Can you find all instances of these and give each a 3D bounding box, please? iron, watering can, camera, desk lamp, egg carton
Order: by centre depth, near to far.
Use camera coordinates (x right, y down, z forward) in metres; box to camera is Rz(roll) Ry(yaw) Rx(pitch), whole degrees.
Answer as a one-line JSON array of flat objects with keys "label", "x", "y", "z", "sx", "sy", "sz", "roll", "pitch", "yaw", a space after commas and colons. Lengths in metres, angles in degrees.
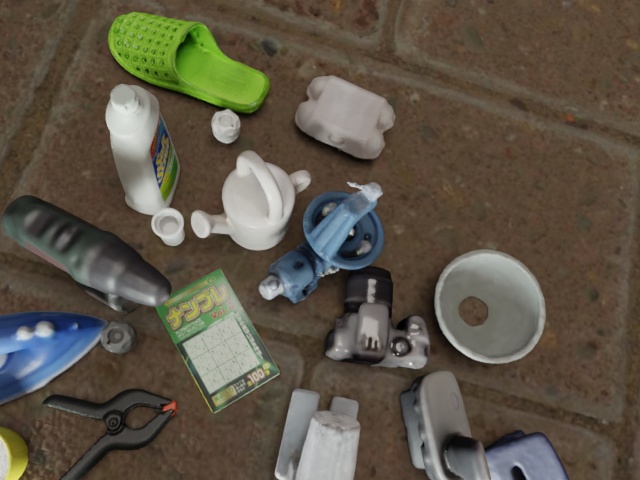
[{"label": "desk lamp", "x": -0.004, "y": 0.287, "z": 0.694, "sx": 0.118, "sy": 0.213, "sz": 0.203, "roll": 12, "pitch": 73, "yaw": -4}, {"label": "iron", "x": -0.409, "y": 0.139, "z": 0.719, "sx": 0.258, "sy": 0.141, "sz": 0.118, "roll": -20, "pitch": 77, "yaw": -12}, {"label": "watering can", "x": -0.090, "y": -0.052, "z": 0.789, "sx": 0.101, "sy": 0.194, "sz": 0.173, "roll": 38, "pitch": 73, "yaw": 4}, {"label": "camera", "x": 0.086, "y": 0.109, "z": 0.816, "sx": 0.143, "sy": 0.100, "sz": 0.137, "roll": 7, "pitch": 73, "yaw": -5}, {"label": "egg carton", "x": 0.040, "y": -0.194, "z": 0.912, "sx": 0.150, "sy": 0.069, "sz": 0.107, "roll": 23, "pitch": 73, "yaw": -1}]

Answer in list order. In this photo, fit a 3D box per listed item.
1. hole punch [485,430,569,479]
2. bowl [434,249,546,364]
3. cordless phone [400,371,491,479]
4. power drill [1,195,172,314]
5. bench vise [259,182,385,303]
[{"label": "hole punch", "x": 0.276, "y": 0.328, "z": 0.784, "sx": 0.101, "sy": 0.091, "sz": 0.108, "roll": -21, "pitch": 78, "yaw": -13}, {"label": "bowl", "x": 0.242, "y": 0.102, "z": 0.852, "sx": 0.167, "sy": 0.074, "sz": 0.167, "roll": 2, "pitch": 74, "yaw": -7}, {"label": "cordless phone", "x": 0.176, "y": 0.244, "z": 0.745, "sx": 0.094, "sy": 0.185, "sz": 0.147, "roll": -11, "pitch": 76, "yaw": -10}, {"label": "power drill", "x": -0.279, "y": 0.032, "z": 0.733, "sx": 0.229, "sy": 0.208, "sz": 0.076, "roll": 29, "pitch": 73, "yaw": 1}, {"label": "bench vise", "x": 0.017, "y": 0.009, "z": 0.773, "sx": 0.121, "sy": 0.219, "sz": 0.207, "roll": 33, "pitch": 73, "yaw": 3}]
